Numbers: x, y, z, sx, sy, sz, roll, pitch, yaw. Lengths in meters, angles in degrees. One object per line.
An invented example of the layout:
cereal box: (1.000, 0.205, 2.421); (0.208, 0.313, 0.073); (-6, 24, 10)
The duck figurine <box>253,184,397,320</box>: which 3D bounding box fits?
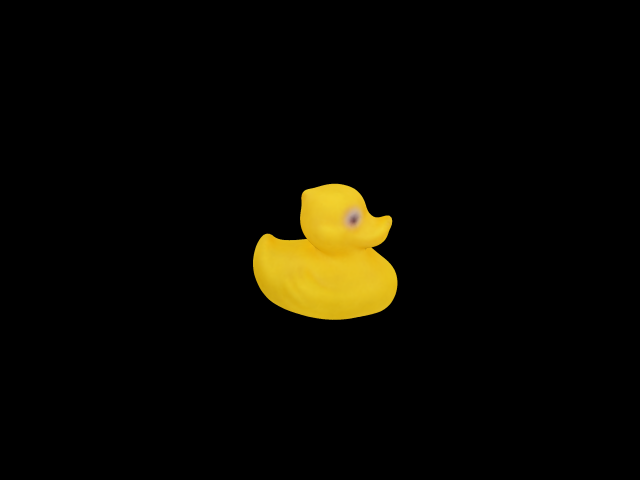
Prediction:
duck figurine: (0.004, 0.001, 0.400); (0.104, 0.086, 0.077); (6, 32, 9)
